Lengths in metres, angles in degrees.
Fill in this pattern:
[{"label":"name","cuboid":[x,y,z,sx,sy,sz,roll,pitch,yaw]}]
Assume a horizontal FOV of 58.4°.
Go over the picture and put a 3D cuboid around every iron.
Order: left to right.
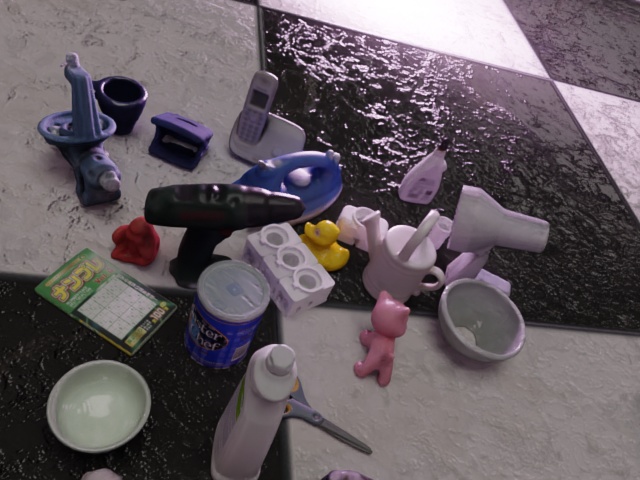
[{"label":"iron","cuboid":[-0.038,-0.119,1.090,0.259,0.141,0.118,-19,60,-35]}]

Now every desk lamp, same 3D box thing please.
[{"label":"desk lamp","cuboid":[0.312,0.017,1.071,0.203,0.213,0.118,25,45,-1]}]

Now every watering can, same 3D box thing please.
[{"label":"watering can","cuboid":[0.147,0.019,1.011,0.173,0.194,0.101,22,45,-4]}]

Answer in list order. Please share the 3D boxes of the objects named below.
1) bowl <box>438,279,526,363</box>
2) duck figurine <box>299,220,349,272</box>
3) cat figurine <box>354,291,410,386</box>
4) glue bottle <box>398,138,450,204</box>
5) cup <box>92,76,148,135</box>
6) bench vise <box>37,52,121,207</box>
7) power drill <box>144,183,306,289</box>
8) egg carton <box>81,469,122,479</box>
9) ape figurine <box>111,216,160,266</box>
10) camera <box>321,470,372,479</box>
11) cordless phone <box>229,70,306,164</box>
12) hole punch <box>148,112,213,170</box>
[{"label":"bowl","cuboid":[0.278,0.156,1.031,0.168,0.074,0.167,12,47,-13]},{"label":"duck figurine","cuboid":[0.010,0.004,1.040,0.104,0.086,0.077,24,45,-2]},{"label":"cat figurine","cuboid":[0.109,0.152,0.929,0.067,0.117,0.128,18,46,-8]},{"label":"glue bottle","cuboid":[0.232,-0.148,1.212,0.078,0.173,0.037,9,47,-16]},{"label":"cup","cuboid":[-0.391,-0.251,1.086,0.118,0.095,0.091,13,47,-12]},{"label":"bench vise","cuboid":[-0.373,-0.180,0.942,0.207,0.219,0.122,38,46,11]},{"label":"power drill","cuboid":[-0.158,-0.009,0.893,0.230,0.208,0.075,8,48,-17]},{"label":"egg carton","cuboid":[-0.251,0.338,0.640,0.107,0.069,0.150,-19,60,-35]},{"label":"ape figurine","cuboid":[-0.288,-0.003,0.912,0.076,0.092,0.077,-23,62,-37]},{"label":"camera","cuboid":[-0.004,0.350,0.716,0.137,0.100,0.143,24,45,-2]},{"label":"cordless phone","cuboid":[-0.093,-0.235,1.138,0.147,0.185,0.094,20,46,-6]},{"label":"hole punch","cuboid":[-0.267,-0.208,1.104,0.108,0.091,0.101,23,45,-3]}]
